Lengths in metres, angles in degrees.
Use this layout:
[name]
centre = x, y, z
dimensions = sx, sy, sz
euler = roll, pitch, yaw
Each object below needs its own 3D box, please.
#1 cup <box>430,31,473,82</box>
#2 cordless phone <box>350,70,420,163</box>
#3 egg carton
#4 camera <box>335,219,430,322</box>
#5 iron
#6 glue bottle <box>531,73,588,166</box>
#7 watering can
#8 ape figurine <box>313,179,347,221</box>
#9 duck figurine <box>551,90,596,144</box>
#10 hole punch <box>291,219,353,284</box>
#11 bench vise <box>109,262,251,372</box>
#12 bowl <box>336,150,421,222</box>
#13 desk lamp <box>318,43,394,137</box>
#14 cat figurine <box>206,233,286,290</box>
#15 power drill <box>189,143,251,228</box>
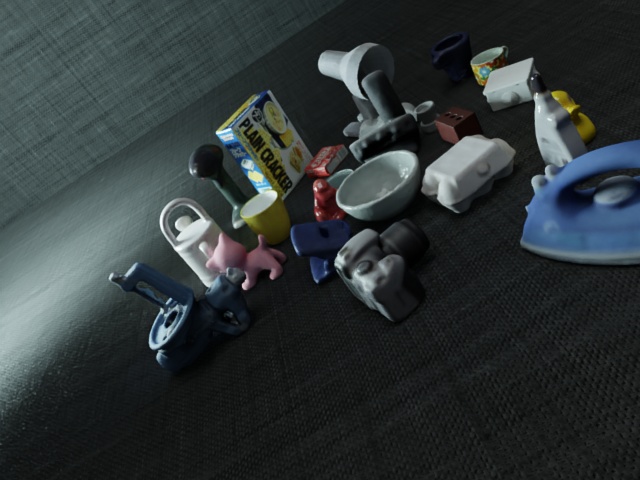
[cup]
centre = 0.306, -0.407, 1.316
dimensions = 0.091, 0.095, 0.118
euler = 6, 48, 50
[cordless phone]
centre = 0.113, -0.247, 1.180
dimensions = 0.147, 0.185, 0.094
euler = -29, 29, 11
[egg carton]
centre = 0.246, -0.113, 0.954
dimensions = 0.150, 0.069, 0.107
euler = -39, 29, -9
[camera]
centre = 0.102, 0.028, 0.858
dimensions = 0.137, 0.101, 0.142
euler = -40, 29, -10
[iron]
centre = 0.345, -0.055, 0.684
dimensions = 0.257, 0.142, 0.119
euler = -10, 37, 38
[glue bottle]
centre = 0.338, -0.164, 0.825
dimensions = 0.037, 0.173, 0.078
euler = -37, 28, -3
[watering can]
centre = -0.257, -0.002, 1.189
dimensions = 0.172, 0.194, 0.101
euler = 1, 44, 47
[ape figurine]
centre = 0.016, -0.079, 1.124
dimensions = 0.078, 0.092, 0.076
euler = -32, 28, 6
[duck figurine]
centre = 0.386, -0.201, 0.924
dimensions = 0.077, 0.086, 0.104
euler = -37, 28, -4
[hole punch]
centre = 0.009, 0.004, 1.006
dimensions = 0.101, 0.091, 0.108
euler = -31, 28, 7
[bench vise]
centre = -0.238, 0.098, 0.988
dimensions = 0.208, 0.220, 0.121
euler = -44, 30, -17
[bowl]
centre = 0.118, -0.086, 1.046
dimensions = 0.167, 0.075, 0.167
euler = -26, 29, 16
[desk lamp]
centre = 0.093, -0.348, 1.325
dimensions = 0.118, 0.214, 0.202
euler = -46, 30, -19
[cat figurine]
centre = -0.147, 0.032, 1.101
dimensions = 0.127, 0.118, 0.067
euler = -25, 30, 18
[power drill]
centre = -0.230, -0.134, 1.348
dimensions = 0.075, 0.209, 0.229
euler = -31, 28, 6
